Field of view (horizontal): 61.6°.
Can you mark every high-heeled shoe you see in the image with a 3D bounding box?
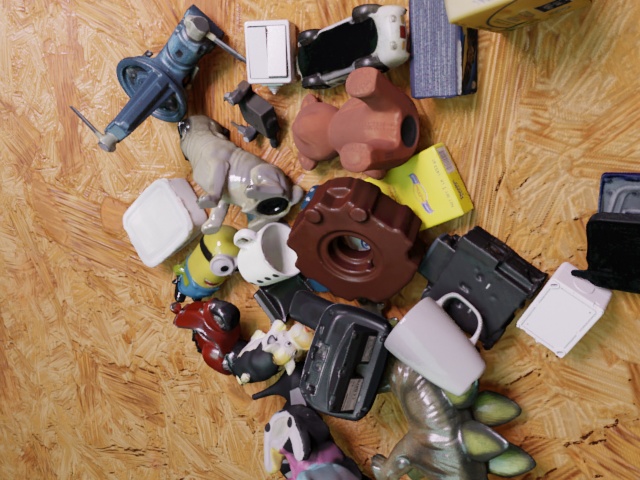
[{"bbox_3d":[-0.016,0.314,0.911,0.145,0.086,0.248,-20,113,8],"label":"high-heeled shoe"}]

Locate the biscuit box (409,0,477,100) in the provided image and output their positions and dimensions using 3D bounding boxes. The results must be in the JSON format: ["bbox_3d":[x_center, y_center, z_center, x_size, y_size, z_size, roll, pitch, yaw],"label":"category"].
[{"bbox_3d":[0.139,-0.264,0.603,0.063,0.059,0.202,7,109,34],"label":"biscuit box"}]

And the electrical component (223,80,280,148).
[{"bbox_3d":[-0.100,-0.180,0.783,0.078,0.045,0.102,45,165,22],"label":"electrical component"}]

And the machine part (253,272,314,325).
[{"bbox_3d":[-0.054,0.084,0.866,0.139,0.039,0.084,-38,77,38],"label":"machine part"}]

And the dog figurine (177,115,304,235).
[{"bbox_3d":[-0.125,-0.120,0.827,0.121,0.172,0.190,118,145,-55],"label":"dog figurine"}]

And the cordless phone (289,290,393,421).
[{"bbox_3d":[0.003,0.150,0.746,0.184,0.088,0.146,19,92,48],"label":"cordless phone"}]

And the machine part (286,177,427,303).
[{"bbox_3d":[0.045,0.007,0.690,0.180,0.056,0.179,12,135,12],"label":"machine part"}]

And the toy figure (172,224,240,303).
[{"bbox_3d":[-0.194,0.044,0.924,0.180,0.082,0.089,-37,84,40],"label":"toy figure"}]

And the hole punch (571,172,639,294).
[{"bbox_3d":[0.336,-0.006,0.545,0.142,0.092,0.115,6,138,31],"label":"hole punch"}]

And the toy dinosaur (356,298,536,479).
[{"bbox_3d":[0.164,0.263,0.706,0.198,0.105,0.471,-35,73,35],"label":"toy dinosaur"}]

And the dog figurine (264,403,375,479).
[{"bbox_3d":[0.029,0.357,0.827,0.108,0.219,0.192,-43,40,33],"label":"dog figurine"}]

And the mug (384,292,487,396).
[{"bbox_3d":[0.151,0.124,0.641,0.109,0.080,0.107,-43,70,-5],"label":"mug"}]

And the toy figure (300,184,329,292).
[{"bbox_3d":[0.000,-0.003,0.788,0.064,0.058,0.154,-7,100,17],"label":"toy figure"}]

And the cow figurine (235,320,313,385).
[{"bbox_3d":[-0.078,0.183,0.855,0.068,0.098,0.167,49,143,-6],"label":"cow figurine"}]

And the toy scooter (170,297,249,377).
[{"bbox_3d":[-0.193,0.160,0.935,0.135,0.075,0.183,12,134,20],"label":"toy scooter"}]

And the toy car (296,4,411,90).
[{"bbox_3d":[0.032,-0.235,0.669,0.202,0.056,0.073,7,104,55],"label":"toy car"}]

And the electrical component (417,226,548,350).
[{"bbox_3d":[0.192,0.052,0.671,0.134,0.058,0.114,37,121,20],"label":"electrical component"}]

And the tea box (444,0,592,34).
[{"bbox_3d":[0.188,-0.245,0.506,0.098,0.169,0.068,-7,100,38],"label":"tea box"}]

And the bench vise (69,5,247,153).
[{"bbox_3d":[-0.238,-0.226,0.790,0.224,0.240,0.128,-6,137,48],"label":"bench vise"}]

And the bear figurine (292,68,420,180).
[{"bbox_3d":[0.021,-0.142,0.674,0.196,0.132,0.120,12,98,38],"label":"bear figurine"}]
